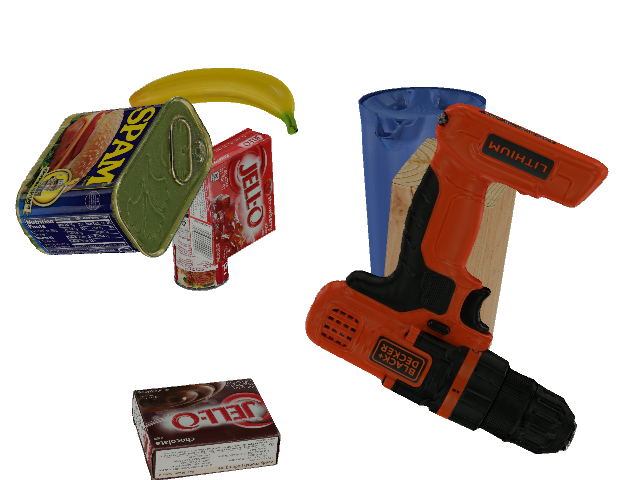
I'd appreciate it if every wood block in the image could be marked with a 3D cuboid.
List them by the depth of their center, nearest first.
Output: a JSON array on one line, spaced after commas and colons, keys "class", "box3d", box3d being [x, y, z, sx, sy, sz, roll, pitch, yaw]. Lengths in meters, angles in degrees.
[{"class": "wood block", "box3d": [0.114, 0.024, 0.967, 0.091, 0.206, 0.090, 16, 37, 20]}]

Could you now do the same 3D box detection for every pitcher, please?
[{"class": "pitcher", "box3d": [0.115, -0.044, 1.164, 0.149, 0.243, 0.145, -6, 21, -12]}]

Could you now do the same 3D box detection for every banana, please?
[{"class": "banana", "box3d": [-0.108, -0.159, 1.154, 0.198, 0.037, 0.069, 9, 46, 18]}]

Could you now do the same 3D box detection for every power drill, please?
[{"class": "power drill", "box3d": [0.103, 0.023, 0.665, 0.184, 0.188, 0.057, 26, 11, 7]}]

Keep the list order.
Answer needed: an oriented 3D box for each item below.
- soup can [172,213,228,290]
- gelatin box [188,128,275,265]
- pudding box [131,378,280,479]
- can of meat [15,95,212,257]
[{"class": "soup can", "box3d": [-0.148, 0.001, 1.302, 0.068, 0.102, 0.068, 0, 26, 0]}, {"class": "gelatin box", "box3d": [-0.070, -0.035, 0.847, 0.030, 0.089, 0.073, 24, 39, 33]}, {"class": "pudding box", "box3d": [-0.100, 0.162, 0.926, 0.113, 0.039, 0.090, -6, 26, -19]}, {"class": "can of meat", "box3d": [-0.126, -0.038, 0.651, 0.084, 0.102, 0.057, -2, -44, 29]}]
